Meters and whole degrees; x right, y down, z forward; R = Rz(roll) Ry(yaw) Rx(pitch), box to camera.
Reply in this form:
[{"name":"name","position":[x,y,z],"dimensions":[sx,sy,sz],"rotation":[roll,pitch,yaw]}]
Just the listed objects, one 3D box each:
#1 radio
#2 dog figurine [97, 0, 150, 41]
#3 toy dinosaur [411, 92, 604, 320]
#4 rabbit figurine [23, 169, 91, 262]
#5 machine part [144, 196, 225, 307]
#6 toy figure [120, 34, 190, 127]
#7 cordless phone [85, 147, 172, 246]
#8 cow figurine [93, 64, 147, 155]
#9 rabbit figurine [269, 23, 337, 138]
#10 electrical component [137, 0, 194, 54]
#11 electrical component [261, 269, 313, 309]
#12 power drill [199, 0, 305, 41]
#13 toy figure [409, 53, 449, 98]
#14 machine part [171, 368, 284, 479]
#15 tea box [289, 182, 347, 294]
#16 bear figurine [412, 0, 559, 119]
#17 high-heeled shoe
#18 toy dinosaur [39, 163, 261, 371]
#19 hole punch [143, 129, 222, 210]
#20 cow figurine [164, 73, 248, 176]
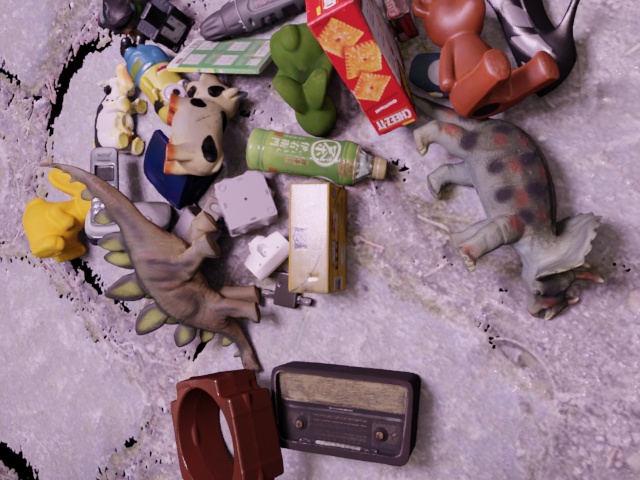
[{"name":"radio","position":[0.038,0.267,0.844],"dimensions":[0.230,0.073,0.131],"rotation":[1,88,22]},{"name":"dog figurine","position":[-0.335,-0.476,0.982],"dimensions":[0.108,0.192,0.219],"rotation":[23,127,-17]},{"name":"toy dinosaur","position":[0.254,-0.082,0.754],"dimensions":[0.192,0.131,0.405],"rotation":[-19,78,7]},{"name":"rabbit figurine","position":[-0.466,-0.053,1.033],"dimensions":[0.173,0.121,0.162],"rotation":[-23,71,4]},{"name":"machine part","position":[-0.244,0.028,0.951],"dimensions":[0.079,0.079,0.243],"rotation":[37,102,17]},{"name":"toy figure","position":[-0.289,-0.286,0.970],"dimensions":[0.082,0.089,0.180],"rotation":[-38,78,-18]},{"name":"cordless phone","position":[-0.345,-0.079,0.972],"dimensions":[0.147,0.089,0.184],"rotation":[-4,82,-10]},{"name":"cow figurine","position":[-0.385,-0.246,1.017],"dimensions":[0.098,0.068,0.167],"rotation":[3,89,27]},{"name":"rabbit figurine","position":[-0.009,-0.247,0.845],"dimensions":[0.121,0.159,0.170],"rotation":[-12,100,10]},{"name":"electrical component","position":[-0.285,-0.388,0.953],"dimensions":[0.048,0.119,0.074],"rotation":[37,104,17]},{"name":"electrical component","position":[-0.054,0.081,0.909],"dimensions":[0.094,0.021,0.063],"rotation":[11,92,21]},{"name":"power drill","position":[-0.114,-0.461,0.912],"dimensions":[0.232,0.086,0.207],"rotation":[-7,83,19]},{"name":"toy figure","position":[0.212,-0.237,0.800],"dimensions":[0.155,0.058,0.064],"rotation":[20,132,18]},{"name":"machine part","position":[-0.153,0.316,0.871],"dimensions":[0.201,0.087,0.201],"rotation":[-21,77,47]},{"name":"tea box","position":[-0.002,-0.003,0.852],"dimensions":[0.068,0.098,0.169],"rotation":[-1,87,20]},{"name":"bear figurine","position":[0.210,-0.267,0.717],"dimensions":[0.120,0.132,0.196],"rotation":[-5,76,-24]},{"name":"high-heeled shoe","position":[0.269,-0.319,0.788],"dimensions":[0.249,0.086,0.145],"rotation":[41,134,33]},{"name":"toy dinosaur","position":[-0.244,0.046,0.864],"dimensions":[0.199,0.105,0.470],"rotation":[-30,106,5]},{"name":"hole punch","position":[-0.258,-0.125,0.956],"dimensions":[0.142,0.092,0.115],"rotation":[43,107,12]},{"name":"cow figurine","position":[-0.189,-0.195,0.891],"dimensions":[0.127,0.085,0.195],"rotation":[8,63,-20]}]
